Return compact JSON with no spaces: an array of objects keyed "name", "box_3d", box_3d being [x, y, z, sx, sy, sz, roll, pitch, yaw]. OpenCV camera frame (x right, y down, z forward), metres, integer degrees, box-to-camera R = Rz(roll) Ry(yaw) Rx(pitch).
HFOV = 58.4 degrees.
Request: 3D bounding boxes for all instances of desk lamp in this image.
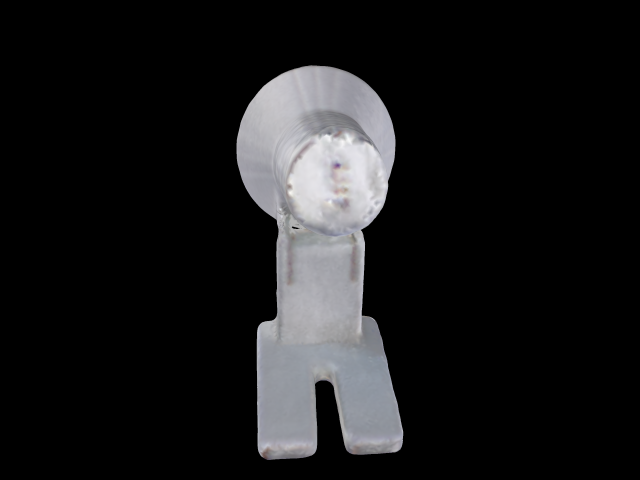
[{"name":"desk lamp","box_3d":[0.004,0.001,0.400,0.118,0.214,0.203,-3,33,-5]}]
